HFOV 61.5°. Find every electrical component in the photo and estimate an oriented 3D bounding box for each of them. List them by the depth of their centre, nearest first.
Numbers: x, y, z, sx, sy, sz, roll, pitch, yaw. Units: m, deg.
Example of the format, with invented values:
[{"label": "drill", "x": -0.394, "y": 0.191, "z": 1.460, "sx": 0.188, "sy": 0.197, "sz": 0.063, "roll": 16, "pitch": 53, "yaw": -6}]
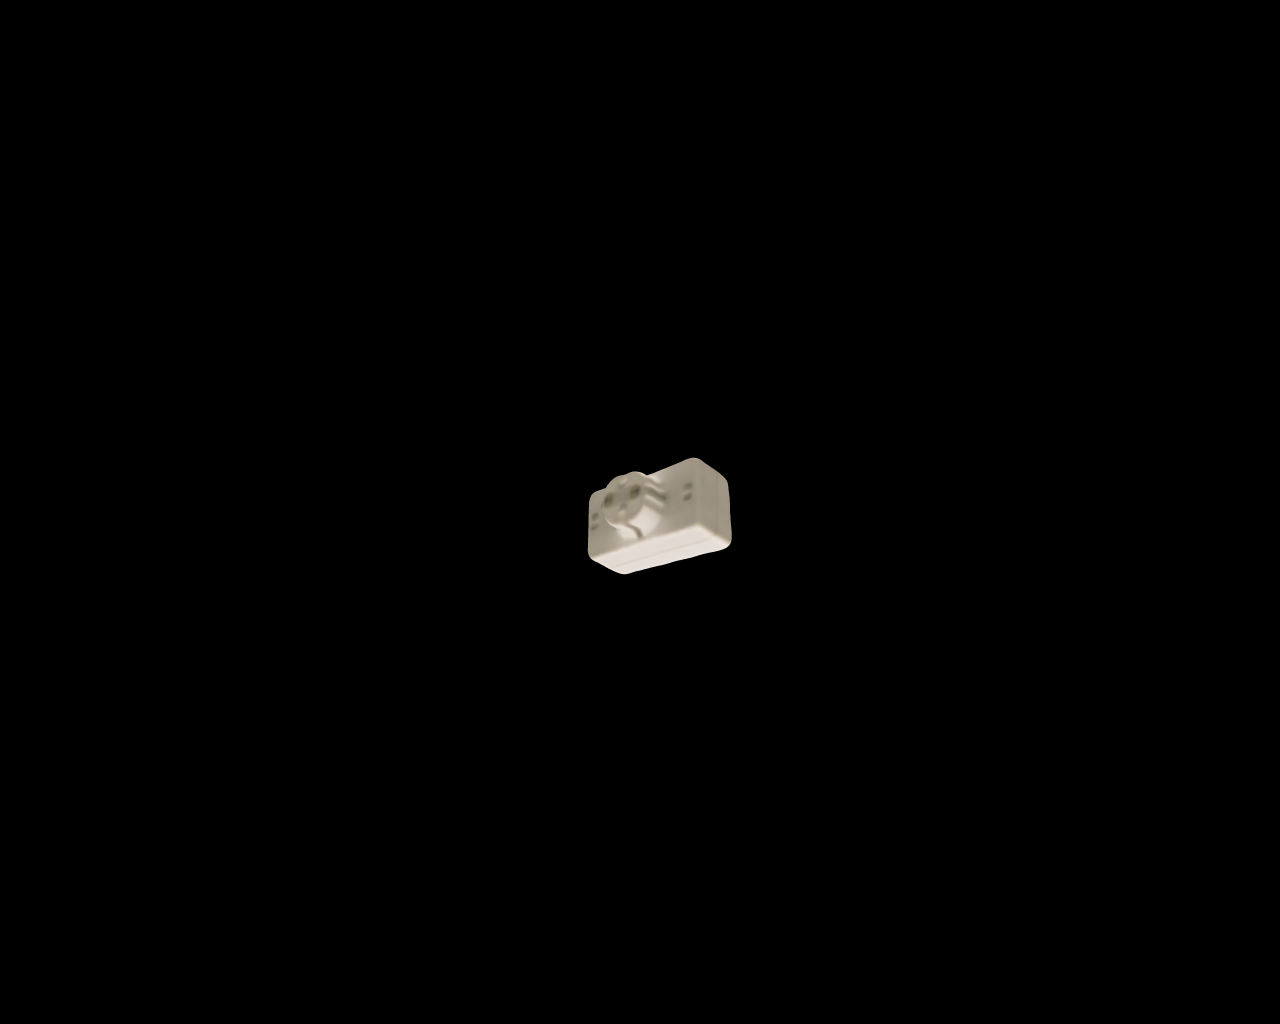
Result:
[{"label": "electrical component", "x": 0.001, "y": -0.003, "z": 0.650, "sx": 0.083, "sy": 0.047, "sz": 0.075, "roll": -18, "pitch": -32, "yaw": 31}]
